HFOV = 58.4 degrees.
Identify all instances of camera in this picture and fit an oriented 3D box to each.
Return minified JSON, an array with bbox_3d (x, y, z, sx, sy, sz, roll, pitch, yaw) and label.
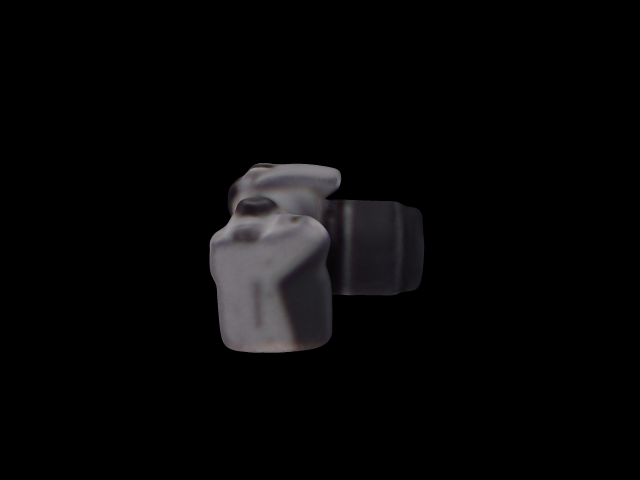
[{"bbox_3d":[0.004,0.001,0.400,0.136,0.101,0.143,1,19,3],"label":"camera"}]
